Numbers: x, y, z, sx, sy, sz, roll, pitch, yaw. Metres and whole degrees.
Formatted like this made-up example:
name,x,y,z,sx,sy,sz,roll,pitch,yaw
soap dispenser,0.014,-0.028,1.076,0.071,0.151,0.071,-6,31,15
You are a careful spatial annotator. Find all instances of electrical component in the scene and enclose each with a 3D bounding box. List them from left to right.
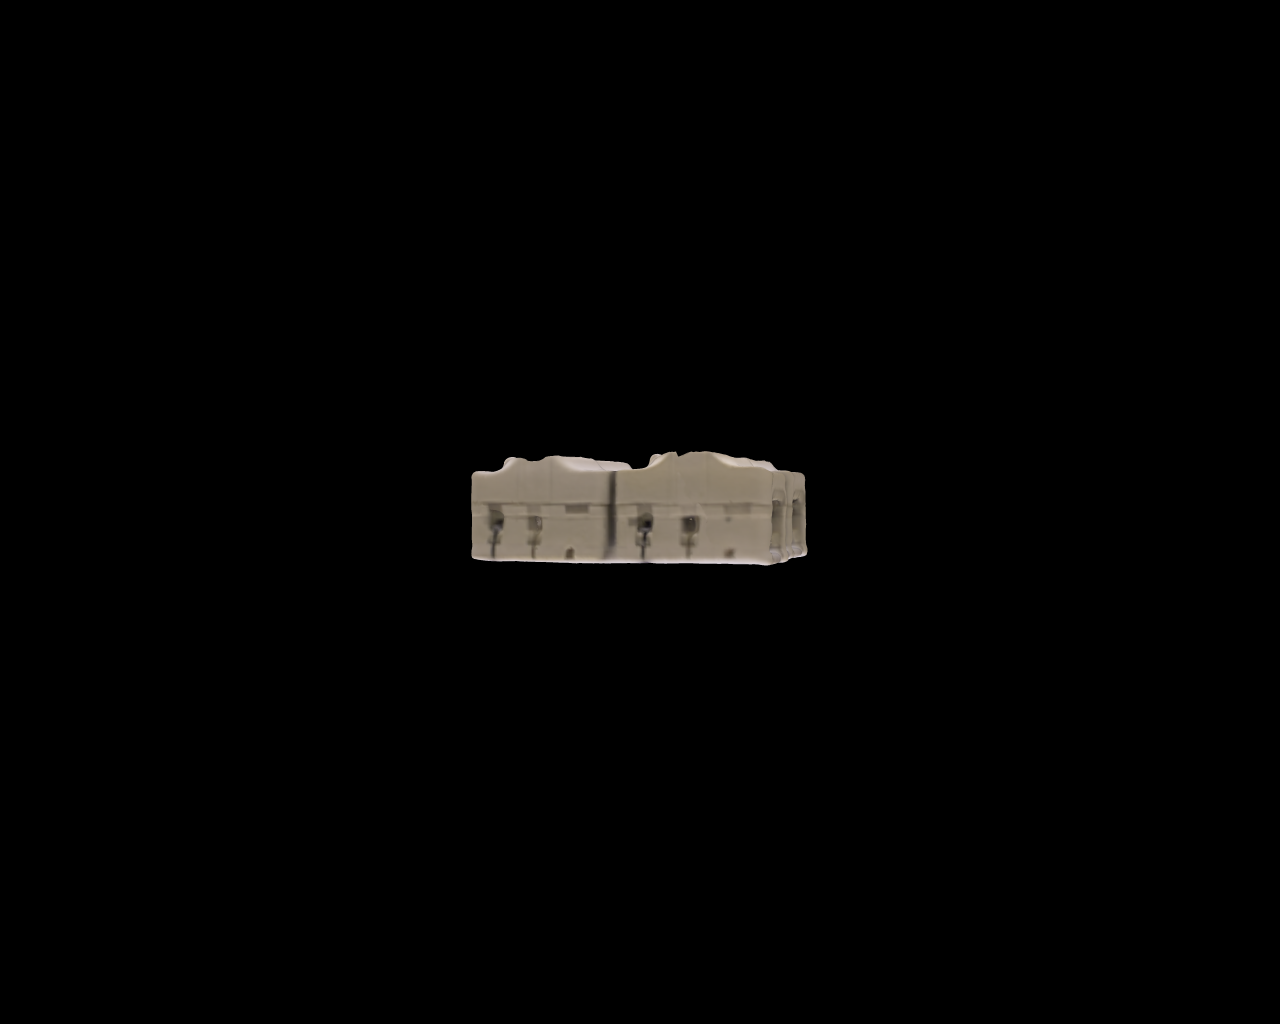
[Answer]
name,x,y,z,sx,sy,sz,roll,pitch,yaw
electrical component,0.001,-0.003,0.650,0.186,0.060,0.105,0,0,21
